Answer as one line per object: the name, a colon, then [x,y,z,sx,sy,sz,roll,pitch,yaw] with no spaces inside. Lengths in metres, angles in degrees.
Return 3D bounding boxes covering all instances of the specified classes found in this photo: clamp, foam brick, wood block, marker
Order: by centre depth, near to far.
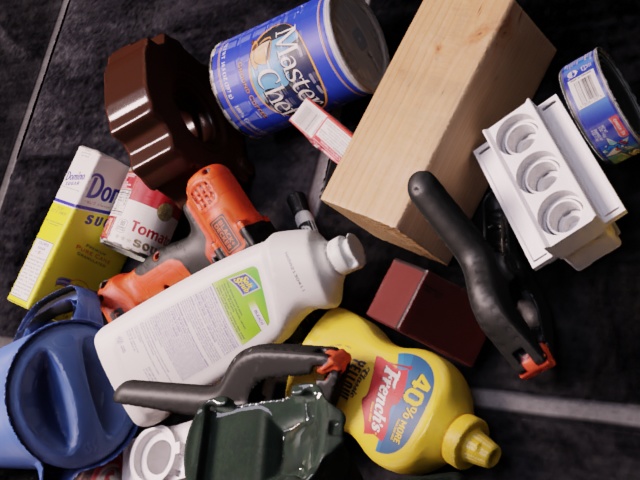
clamp: [0.125,0.020,0.801,0.039,0.120,0.171,-44,50,37]
foam brick: [0.088,0.056,0.828,0.053,0.078,0.051,-63,26,-3]
clamp: [-0.054,0.153,0.857,0.210,0.036,0.164,-28,91,26]
wood block: [0.100,-0.097,0.891,0.090,0.090,0.206,23,85,43]
marker: [-0.006,0.001,0.975,0.020,0.020,0.121,-37,51,19]

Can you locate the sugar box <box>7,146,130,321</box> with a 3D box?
sugar box: [-0.243,0.001,1.112,0.048,0.093,0.176,20,82,41]

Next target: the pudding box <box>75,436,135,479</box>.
pudding box: [-0.213,0.247,1.005,0.114,0.039,0.090,-38,51,18]

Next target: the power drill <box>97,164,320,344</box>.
power drill: [-0.105,0.051,0.980,0.188,0.057,0.184,-37,77,25]

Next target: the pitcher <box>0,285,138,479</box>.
pitcher: [-0.280,0.148,1.021,0.243,0.145,0.149,-18,16,49]

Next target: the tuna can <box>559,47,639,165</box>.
tuna can: [0.216,-0.100,0.805,0.034,0.086,0.086,-29,54,26]

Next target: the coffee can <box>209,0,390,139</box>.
coffee can: [-0.019,-0.165,1.009,0.141,0.102,0.103,-18,59,31]

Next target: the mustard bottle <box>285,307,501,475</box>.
mustard bottle: [0.061,0.128,0.834,0.192,0.058,0.096,24,84,42]

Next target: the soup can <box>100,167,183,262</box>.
soup can: [-0.175,-0.032,1.091,0.069,0.068,0.102,14,79,41]

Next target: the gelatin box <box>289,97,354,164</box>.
gelatin box: [0.023,-0.082,0.957,0.030,0.073,0.089,-51,48,7]

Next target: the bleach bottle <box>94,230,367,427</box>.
bleach bottle: [-0.069,0.067,0.900,0.251,0.068,0.102,-27,92,24]
